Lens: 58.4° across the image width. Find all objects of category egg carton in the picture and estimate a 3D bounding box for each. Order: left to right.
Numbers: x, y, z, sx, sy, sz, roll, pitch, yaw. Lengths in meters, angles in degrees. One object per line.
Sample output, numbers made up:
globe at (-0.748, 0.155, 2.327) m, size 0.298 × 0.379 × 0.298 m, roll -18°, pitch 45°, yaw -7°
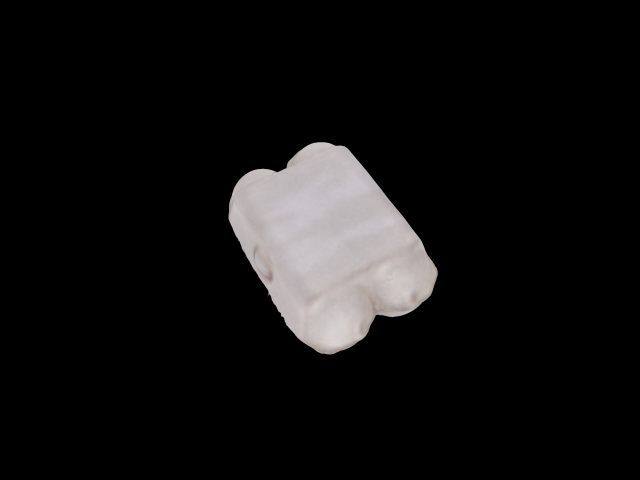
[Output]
egg carton at (0.004, 0.001, 0.400) m, size 0.107 × 0.069 × 0.150 m, roll -28°, pitch 62°, yaw -16°
